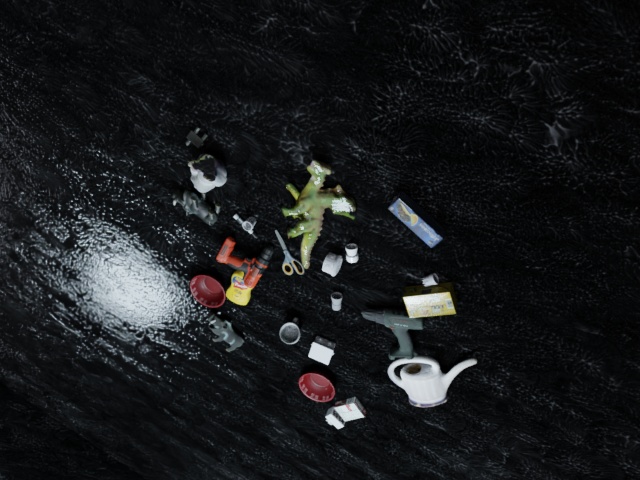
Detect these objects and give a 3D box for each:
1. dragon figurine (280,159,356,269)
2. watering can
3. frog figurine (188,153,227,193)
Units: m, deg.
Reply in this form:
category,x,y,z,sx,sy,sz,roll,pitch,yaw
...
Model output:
category,x,y,z,sx,sy,sz,roll,pitch,yaw
dragon figurine,0.005,-0.089,1.768,0.242,0.125,0.403,-8,117,15
watering can,0.432,0.528,1.947,0.346,0.106,0.220,-8,116,24
frog figurine,-0.400,-0.234,1.850,0.137,0.125,0.157,17,160,0
